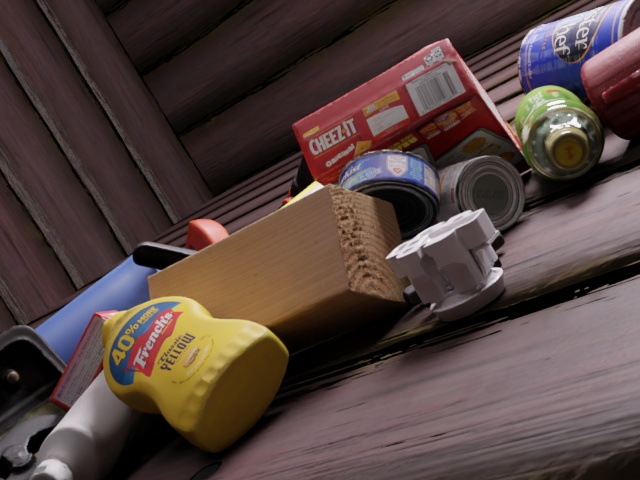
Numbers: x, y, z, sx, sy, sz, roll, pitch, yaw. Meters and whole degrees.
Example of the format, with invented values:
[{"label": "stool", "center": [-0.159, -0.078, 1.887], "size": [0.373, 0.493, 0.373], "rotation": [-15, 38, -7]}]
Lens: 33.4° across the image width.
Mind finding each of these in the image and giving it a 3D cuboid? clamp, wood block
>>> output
[{"label": "clamp", "center": [-0.072, 0.046, 1.104], "size": [0.209, 0.165, 0.036], "rotation": [-8, -49, -56]}, {"label": "clamp", "center": [-0.268, 0.192, 0.910], "size": [0.171, 0.120, 0.039], "rotation": [-33, -31, -43]}, {"label": "wood block", "center": [-0.036, 0.041, 0.880], "size": [0.206, 0.091, 0.090], "rotation": [-26, -25, 33]}]

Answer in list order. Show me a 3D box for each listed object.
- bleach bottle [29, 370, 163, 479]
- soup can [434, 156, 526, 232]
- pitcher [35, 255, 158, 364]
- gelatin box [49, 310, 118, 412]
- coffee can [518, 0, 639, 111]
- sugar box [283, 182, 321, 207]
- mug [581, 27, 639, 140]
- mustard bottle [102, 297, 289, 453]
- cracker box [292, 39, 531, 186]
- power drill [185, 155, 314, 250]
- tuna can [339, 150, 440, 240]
[{"label": "bleach bottle", "center": [-0.165, 0.135, 0.901], "size": [0.103, 0.068, 0.250], "rotation": [-65, -7, 26]}, {"label": "soup can", "center": [0.126, -0.036, 0.939], "size": [0.068, 0.068, 0.102], "rotation": [-34, 9, -19]}, {"label": "pitcher", "center": [-0.245, 0.125, 1.130], "size": [0.242, 0.145, 0.149], "rotation": [-35, -27, -5]}, {"label": "gelatin box", "center": [-0.199, 0.108, 0.949], "size": [0.089, 0.030, 0.073], "rotation": [-64, -4, -1]}, {"label": "coffee can", "center": [0.286, -0.183, 1.078], "size": [0.102, 0.103, 0.141], "rotation": [-35, 16, -30]}, {"label": "sugar box", "center": [-0.008, 0.002, 1.121], "size": [0.176, 0.093, 0.048], "rotation": [-43, -26, -52]}, {"label": "mug", "center": [0.278, -0.137, 0.921], "size": [0.082, 0.093, 0.117], "rotation": [-32, -1, 32]}, {"label": "mustard bottle", "center": [-0.114, 0.091, 0.824], "size": [0.192, 0.058, 0.096], "rotation": [15, 64, 48]}, {"label": "cracker box", "center": [0.094, -0.089, 1.024], "size": [0.164, 0.072, 0.213], "rotation": [-28, -24, 15]}, {"label": "power drill", "center": [-0.063, -0.017, 1.228], "size": [0.187, 0.057, 0.185], "rotation": [-25, -35, -32]}, {"label": "tuna can", "center": [0.058, -0.036, 0.893], "size": [0.086, 0.086, 0.033], "rotation": [-26, 45, 34]}]
